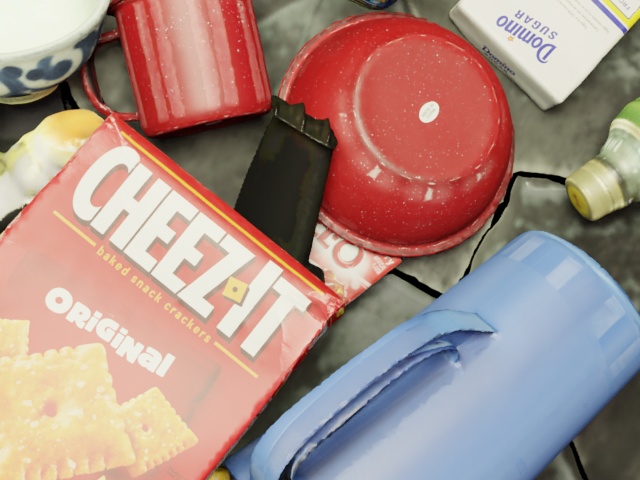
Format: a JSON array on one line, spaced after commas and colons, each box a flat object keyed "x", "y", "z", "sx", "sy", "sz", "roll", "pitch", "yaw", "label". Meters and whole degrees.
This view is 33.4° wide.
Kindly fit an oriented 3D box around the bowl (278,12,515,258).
[{"x": 0.056, "y": -0.073, "z": 0.652, "sx": 0.162, "sy": 0.055, "sz": 0.162, "roll": 3, "pitch": 79, "yaw": -15, "label": "bowl"}]

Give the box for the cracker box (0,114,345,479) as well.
[{"x": -0.114, "y": 0.067, "z": 0.567, "sx": 0.164, "sy": 0.072, "sz": 0.213, "roll": 39, "pitch": 82, "yaw": 4, "label": "cracker box"}]

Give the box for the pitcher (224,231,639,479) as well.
[{"x": 0.070, "y": 0.101, "z": 0.620, "sx": 0.242, "sy": 0.149, "sz": 0.145, "roll": -40, "pitch": 95, "yaw": -10, "label": "pitcher"}]

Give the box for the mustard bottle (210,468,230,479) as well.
[{"x": -0.069, "y": 0.235, "z": 0.643, "sx": 0.096, "sy": 0.058, "sz": 0.191, "roll": 3, "pitch": 88, "yaw": -6, "label": "mustard bottle"}]

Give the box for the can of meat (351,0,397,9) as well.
[{"x": 0.016, "y": -0.188, "z": 0.656, "sx": 0.102, "sy": 0.084, "sz": 0.057, "roll": 24, "pitch": 86, "yaw": -4, "label": "can of meat"}]

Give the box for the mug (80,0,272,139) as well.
[{"x": -0.087, "y": -0.106, "z": 0.644, "sx": 0.117, "sy": 0.093, "sz": 0.081, "roll": -12, "pitch": 93, "yaw": 2, "label": "mug"}]

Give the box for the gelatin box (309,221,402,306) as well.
[{"x": -0.005, "y": 0.001, "z": 0.673, "sx": 0.073, "sy": 0.030, "sz": 0.089, "roll": -37, "pitch": 91, "yaw": -6, "label": "gelatin box"}]

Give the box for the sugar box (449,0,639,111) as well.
[{"x": 0.175, "y": -0.179, "z": 0.690, "sx": 0.093, "sy": 0.048, "sz": 0.176, "roll": 44, "pitch": 88, "yaw": -2, "label": "sugar box"}]
